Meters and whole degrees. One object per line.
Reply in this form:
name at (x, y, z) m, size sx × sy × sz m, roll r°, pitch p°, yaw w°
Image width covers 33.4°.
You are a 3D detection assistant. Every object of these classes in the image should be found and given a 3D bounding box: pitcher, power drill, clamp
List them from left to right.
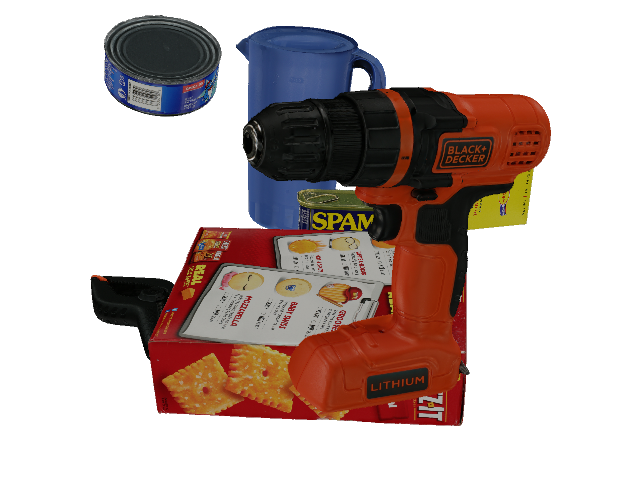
clamp at (-0.172, 0.072, 1.091) m, size 0.210 × 0.036 × 0.164 m, roll 11°, pitch 20°, yaw 33°
pitcher at (-0.020, -0.135, 1.320) m, size 0.144 × 0.243 × 0.149 m, roll -10°, pitch 28°, yaw -29°
power drill at (0.033, 0.005, 0.599) m, size 0.184 × 0.188 × 0.057 m, roll -4°, pitch 31°, yaw -27°

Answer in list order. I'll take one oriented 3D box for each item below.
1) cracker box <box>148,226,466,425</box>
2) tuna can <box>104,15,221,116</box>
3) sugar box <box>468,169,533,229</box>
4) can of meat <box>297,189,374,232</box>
cracker box at (-0.001, 0.059, 0.784) m, size 0.214 × 0.072 × 0.164 m, roll 2°, pitch 29°, yaw 7°
tuna can at (-0.118, -0.130, 0.796) m, size 0.086 × 0.034 × 0.086 m, roll 6°, pitch 43°, yaw -6°
sugar box at (0.172, -0.060, 1.303) m, size 0.176 × 0.093 × 0.048 m, roll -7°, pitch 24°, yaw -22°
can of meat at (0.024, -0.006, 1.137) m, size 0.102 × 0.084 × 0.057 m, roll 2°, pitch 19°, yaw -3°
